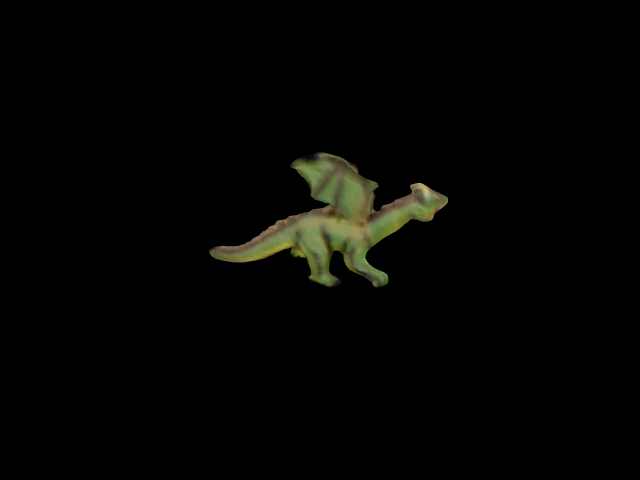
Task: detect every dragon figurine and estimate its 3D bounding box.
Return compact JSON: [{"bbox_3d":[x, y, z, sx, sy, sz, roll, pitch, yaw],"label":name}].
[{"bbox_3d":[0.003,-0.043,0.850,0.410,0.237,0.125,2,37,2],"label":"dragon figurine"}]
